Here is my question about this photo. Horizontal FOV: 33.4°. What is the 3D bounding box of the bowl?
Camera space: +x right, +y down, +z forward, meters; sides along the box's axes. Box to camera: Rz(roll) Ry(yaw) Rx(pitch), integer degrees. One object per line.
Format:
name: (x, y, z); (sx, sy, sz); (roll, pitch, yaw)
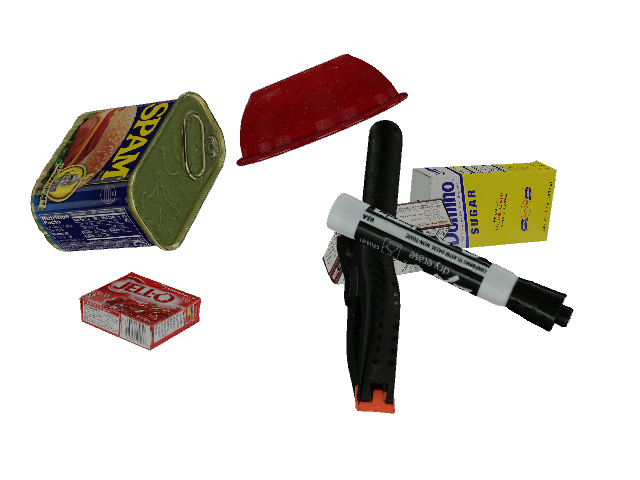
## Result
bowl: (-0.009, -0.120, 0.930); (0.162, 0.055, 0.162); (-22, 9, 4)

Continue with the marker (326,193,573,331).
marker: (0.060, 0.010, 0.498); (0.121, 0.020, 0.020); (25, 7, 14)

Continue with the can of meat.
can of meat: (-0.118, -0.040, 0.655); (0.084, 0.102, 0.057); (-4, -46, 29)

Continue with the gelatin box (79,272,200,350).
gelatin box: (-0.170, 0.064, 1.007); (0.089, 0.030, 0.073); (19, 27, 28)

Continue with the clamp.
clamp: (0.039, 0.026, 0.797); (0.036, 0.210, 0.165); (4, -42, -7)

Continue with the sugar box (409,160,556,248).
sugar box: (0.189, -0.041, 1.254); (0.176, 0.093, 0.048); (-6, 21, -26)

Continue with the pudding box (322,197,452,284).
pudding box: (0.068, 0.001, 1.091); (0.113, 0.039, 0.090); (-10, -30, -22)
